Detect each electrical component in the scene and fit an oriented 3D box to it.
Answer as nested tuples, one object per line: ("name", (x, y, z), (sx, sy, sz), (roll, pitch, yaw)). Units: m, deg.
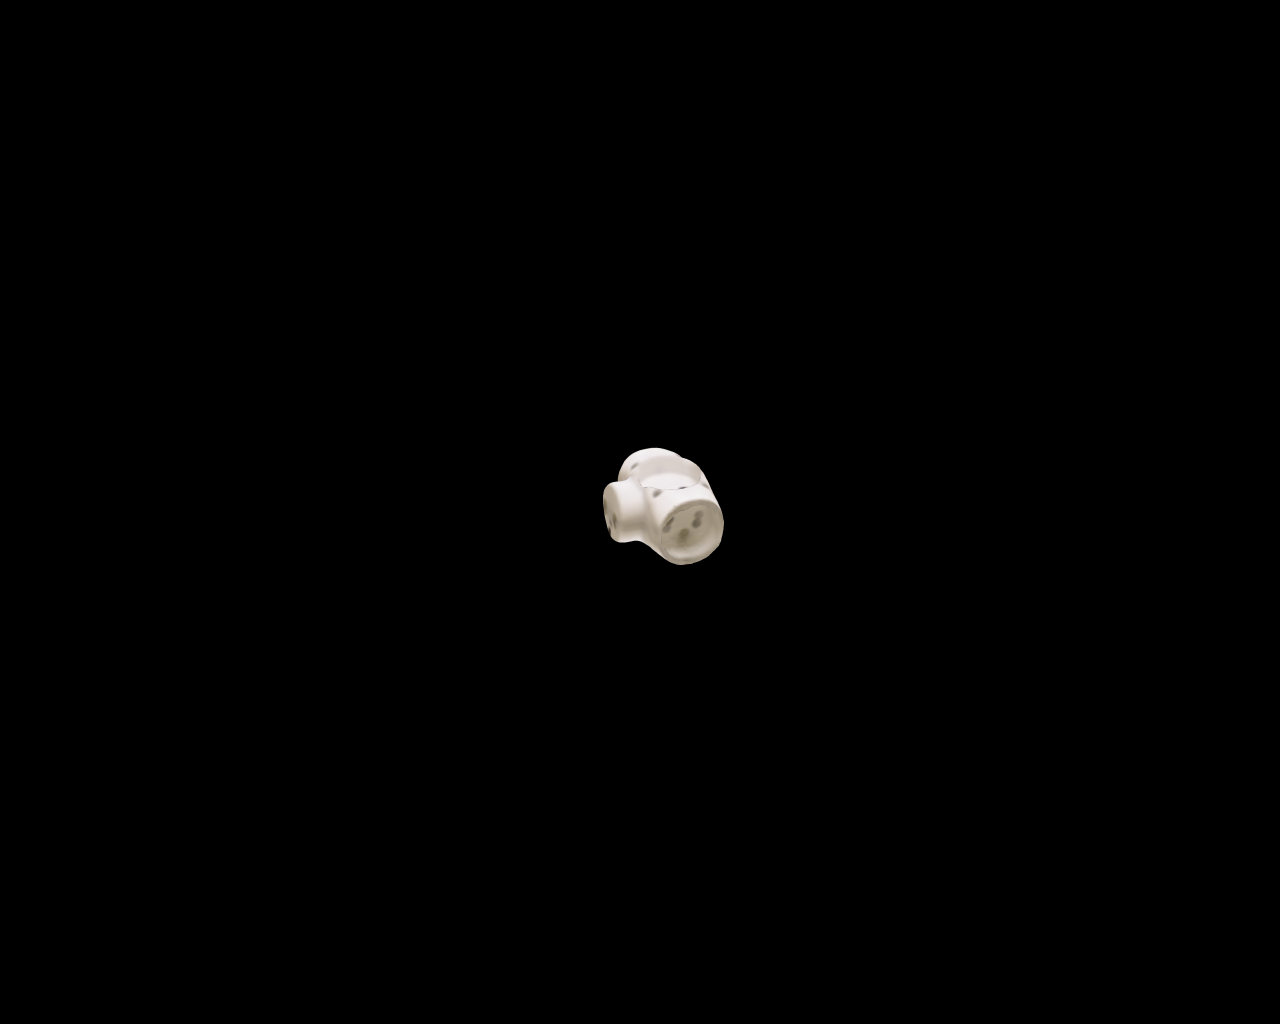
("electrical component", (0.001, -0.003, 0.650), (0.079, 0.044, 0.077), (-9, 30, -16))
